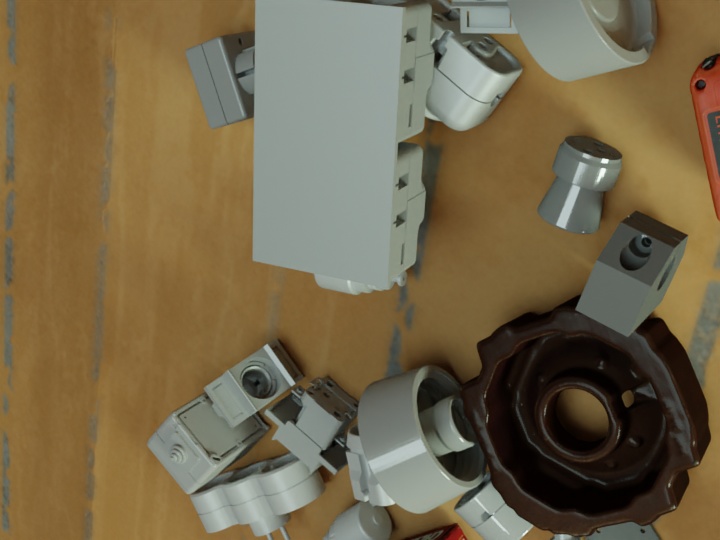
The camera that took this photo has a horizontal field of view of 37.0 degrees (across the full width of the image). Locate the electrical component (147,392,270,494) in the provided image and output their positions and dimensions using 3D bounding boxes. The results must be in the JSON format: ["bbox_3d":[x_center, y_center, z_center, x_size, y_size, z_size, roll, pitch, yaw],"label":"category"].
[{"bbox_3d":[-0.140,0.152,0.953,0.061,0.096,0.061,49,125,9],"label":"electrical component"}]

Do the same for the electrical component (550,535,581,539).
[{"bbox_3d":[0.160,0.220,0.833,0.035,0.035,0.061,-5,101,32],"label":"electrical component"}]

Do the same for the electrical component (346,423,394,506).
[{"bbox_3d":[0.021,0.153,0.878,0.078,0.058,0.057,0,104,53],"label":"electrical component"}]

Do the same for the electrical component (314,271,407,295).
[{"bbox_3d":[0.000,0.000,0.850,0.078,0.040,0.040,11,112,28],"label":"electrical component"}]

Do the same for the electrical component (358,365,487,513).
[{"bbox_3d":[0.055,0.124,0.822,0.060,0.108,0.108,-28,91,29],"label":"electrical component"}]

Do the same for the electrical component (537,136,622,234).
[{"bbox_3d":[0.151,-0.058,0.736,0.045,0.045,0.055,26,118,21],"label":"electrical component"}]

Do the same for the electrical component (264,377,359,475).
[{"bbox_3d":[-0.035,0.130,0.915,0.081,0.042,0.063,39,121,14],"label":"electrical component"}]

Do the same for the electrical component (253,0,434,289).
[{"bbox_3d":[-0.012,-0.093,0.741,0.105,0.060,0.186,12,112,23],"label":"electrical component"}]

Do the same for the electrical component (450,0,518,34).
[{"bbox_3d":[0.092,-0.199,0.712,0.042,0.064,0.081,9,110,30],"label":"electrical component"}]

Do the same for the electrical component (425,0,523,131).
[{"bbox_3d":[0.057,-0.145,0.757,0.095,0.054,0.059,43,123,12],"label":"electrical component"}]

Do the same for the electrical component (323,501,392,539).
[{"bbox_3d":[-0.007,0.229,0.933,0.078,0.040,0.040,-39,85,34],"label":"electrical component"}]

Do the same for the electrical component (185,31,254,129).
[{"bbox_3d":[-0.086,-0.154,0.845,0.077,0.047,0.065,-12,100,34],"label":"electrical component"}]

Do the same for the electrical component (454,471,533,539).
[{"bbox_3d":[0.109,0.186,0.840,0.047,0.055,0.055,47,124,4],"label":"electrical component"}]

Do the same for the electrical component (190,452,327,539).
[{"bbox_3d":[-0.086,0.215,0.969,0.138,0.052,0.073,-23,94,35],"label":"electrical component"}]

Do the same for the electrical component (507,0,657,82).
[{"bbox_3d":[0.133,-0.171,0.674,0.060,0.108,0.108,-16,98,40],"label":"electrical component"}]

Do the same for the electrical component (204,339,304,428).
[{"bbox_3d":[-0.095,0.101,0.926,0.042,0.081,0.064,55,147,4],"label":"electrical component"}]
